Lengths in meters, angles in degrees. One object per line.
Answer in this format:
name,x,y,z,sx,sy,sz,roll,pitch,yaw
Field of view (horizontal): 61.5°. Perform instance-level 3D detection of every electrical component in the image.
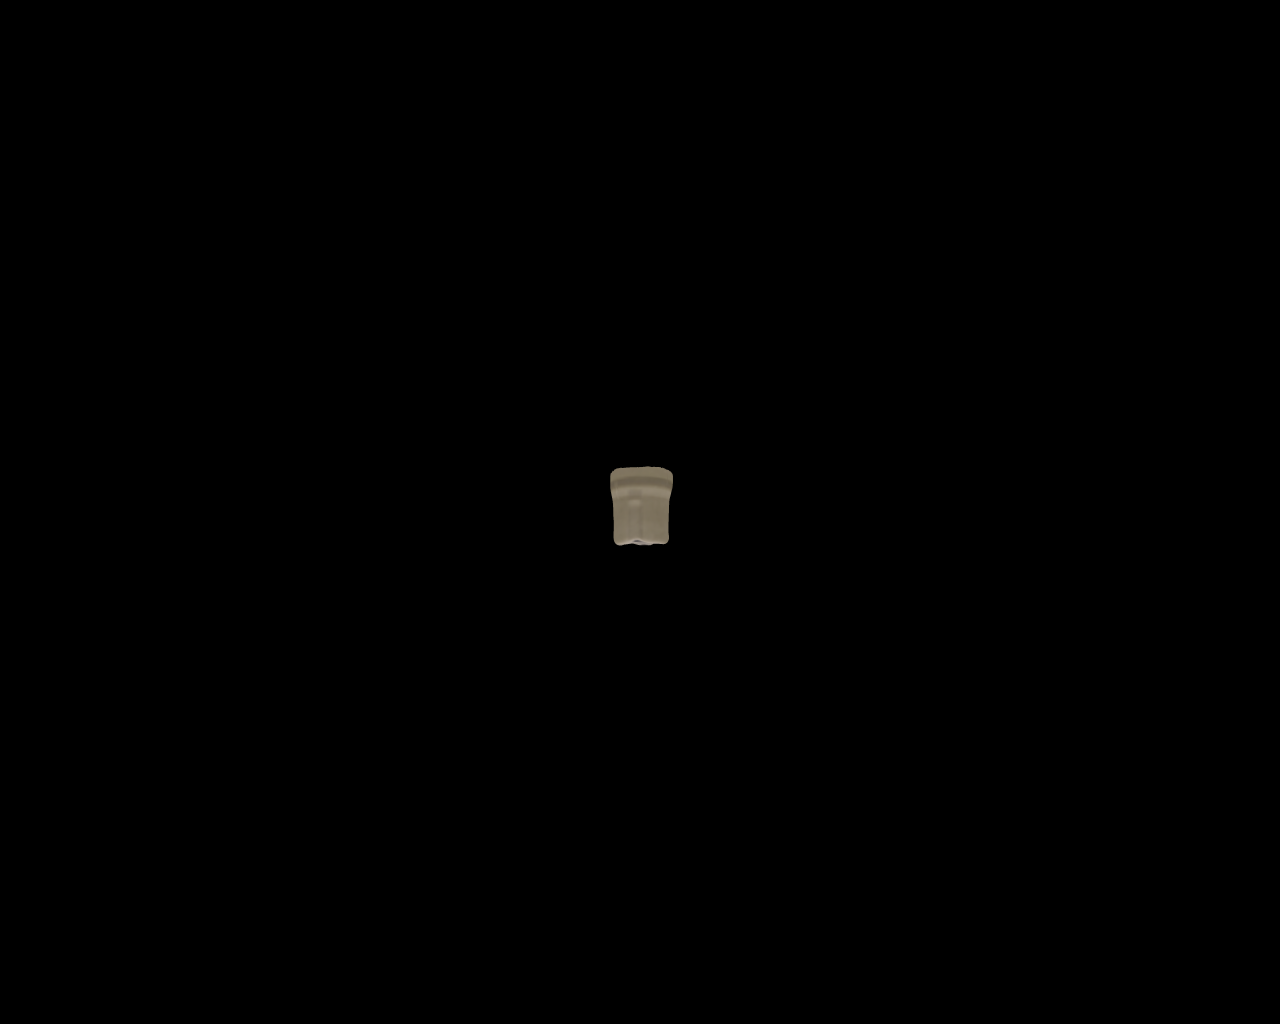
electrical component,0.001,-0.003,0.650,0.040,0.046,0.040,0,-11,0
